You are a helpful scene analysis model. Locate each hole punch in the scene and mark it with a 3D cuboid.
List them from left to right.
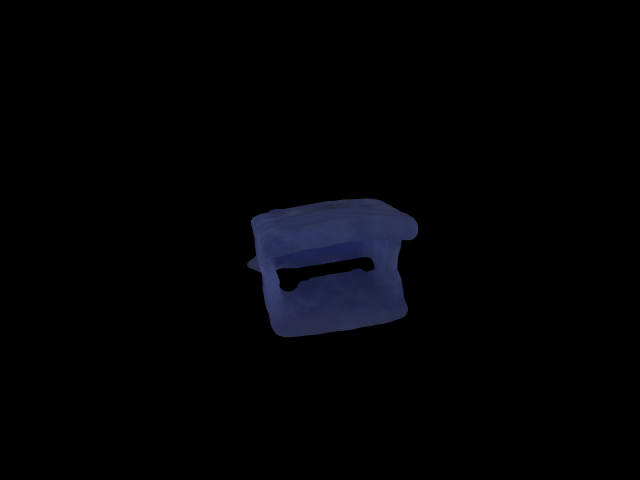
[{"bbox_3d":[0.004,0.001,0.400,0.109,0.091,0.101,-8,39,-10],"label":"hole punch"}]
